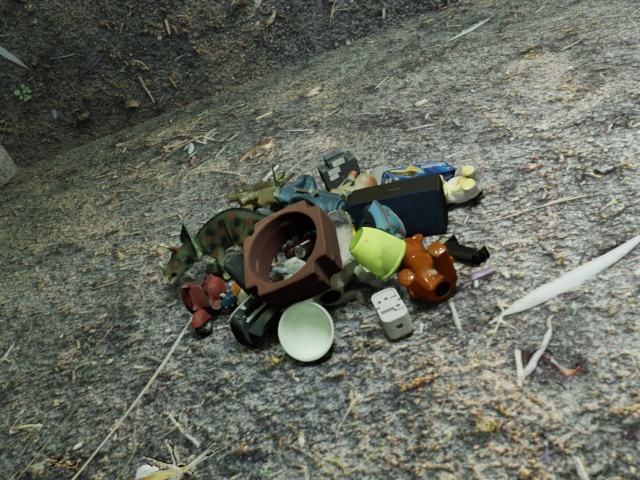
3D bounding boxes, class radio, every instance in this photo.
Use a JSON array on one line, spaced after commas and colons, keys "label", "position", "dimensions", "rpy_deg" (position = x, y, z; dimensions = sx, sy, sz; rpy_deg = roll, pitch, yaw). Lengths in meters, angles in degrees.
[{"label": "radio", "position": [0.194, -0.071, 1.313], "dimensions": [0.230, 0.131, 0.073], "rpy_deg": [-9, 34, 24]}]

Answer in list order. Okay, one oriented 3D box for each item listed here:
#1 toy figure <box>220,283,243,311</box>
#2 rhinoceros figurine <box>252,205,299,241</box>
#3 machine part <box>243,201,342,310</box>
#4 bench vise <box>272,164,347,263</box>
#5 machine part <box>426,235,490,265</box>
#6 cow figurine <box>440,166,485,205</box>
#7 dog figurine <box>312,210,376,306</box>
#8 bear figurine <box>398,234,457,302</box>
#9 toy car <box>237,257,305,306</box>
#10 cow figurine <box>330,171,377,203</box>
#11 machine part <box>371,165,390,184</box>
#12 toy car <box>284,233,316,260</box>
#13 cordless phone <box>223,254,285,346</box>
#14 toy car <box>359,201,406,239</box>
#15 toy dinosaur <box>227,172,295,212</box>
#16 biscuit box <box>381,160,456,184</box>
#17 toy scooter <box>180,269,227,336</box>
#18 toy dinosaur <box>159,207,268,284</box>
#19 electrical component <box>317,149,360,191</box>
[{"label": "toy figure", "position": [-0.193, 0.116, 1.348], "dimensions": [0.058, 0.064, 0.154], "rpy_deg": [-19, 29, 51]}, {"label": "rhinoceros figurine", "position": [-0.133, -0.045, 1.511], "dimensions": [0.191, 0.111, 0.073], "rpy_deg": [-1, 41, 24]}, {"label": "machine part", "position": [-0.060, 0.033, 1.144], "dimensions": [0.201, 0.087, 0.201], "rpy_deg": [-26, 48, 20]}, {"label": "bench vise", "position": [-0.062, -0.066, 1.329], "dimensions": [0.224, 0.128, 0.240], "rpy_deg": [23, 55, 25]}, {"label": "machine part", "position": [0.305, 0.023, 1.192], "dimensions": [0.084, 0.039, 0.139], "rpy_deg": [-34, 30, -32]}, {"label": "cow figurine", "position": [0.322, -0.118, 1.350], "dimensions": [0.167, 0.098, 0.068], "rpy_deg": [-17, 58, 28]}, {"label": "dog figurine", "position": [0.024, 0.039, 1.230], "dimensions": [0.172, 0.121, 0.191], "rpy_deg": [-34, 45, 12]}, {"label": "bear figurine", "position": [0.204, 0.041, 1.145], "dimensions": [0.120, 0.131, 0.196], "rpy_deg": [-41, 38, 5]}, {"label": "toy car", "position": [-0.113, 0.115, 1.307], "dimensions": [0.202, 0.056, 0.074], "rpy_deg": [-35, 33, -18]}, {"label": "cow figurine", "position": [0.082, -0.120, 1.451], "dimensions": [0.195, 0.085, 0.127], "rpy_deg": [-37, 22, 49]}, {"label": "machine part", "position": [0.175, -0.133, 1.473], "dimensions": [0.079, 0.079, 0.243], "rpy_deg": [-15, 33, 13]}, {"label": "toy car", "position": [-0.003, -0.004, 1.419], "dimensions": [0.202, 0.053, 0.089], "rpy_deg": [-30, 11, -14]}, {"label": "cordless phone", "position": [-0.169, 0.128, 1.201], "dimensions": [0.146, 0.184, 0.088], "rpy_deg": [-43, 1, -32]}, {"label": "toy car", "position": [0.148, -0.009, 1.260], "dimensions": [0.103, 0.161, 0.109], "rpy_deg": [1, 44, -21]}, {"label": "toy dinosaur", "position": [-0.153, -0.132, 1.643], "dimensions": [0.198, 0.104, 0.472], "rpy_deg": [-33, 28, -18]}, {"label": "biscuit box", "position": [0.256, -0.157, 1.399], "dimensions": [0.203, 0.062, 0.059], "rpy_deg": [-14, 42, -26]}, {"label": "toy scooter", "position": [-0.291, 0.133, 1.323], "dimensions": [0.075, 0.135, 0.184], "rpy_deg": [-15, 31, 16]}, {"label": "toy dinosaur", "position": [-0.237, -0.016, 1.430], "dimensions": [0.405, 0.192, 0.131], "rpy_deg": [-29, 29, 9]}, {"label": "electrical component", "position": [0.060, -0.200, 1.594], "dimensions": [0.115, 0.134, 0.058], "rpy_deg": [-26, 32, -7]}]
